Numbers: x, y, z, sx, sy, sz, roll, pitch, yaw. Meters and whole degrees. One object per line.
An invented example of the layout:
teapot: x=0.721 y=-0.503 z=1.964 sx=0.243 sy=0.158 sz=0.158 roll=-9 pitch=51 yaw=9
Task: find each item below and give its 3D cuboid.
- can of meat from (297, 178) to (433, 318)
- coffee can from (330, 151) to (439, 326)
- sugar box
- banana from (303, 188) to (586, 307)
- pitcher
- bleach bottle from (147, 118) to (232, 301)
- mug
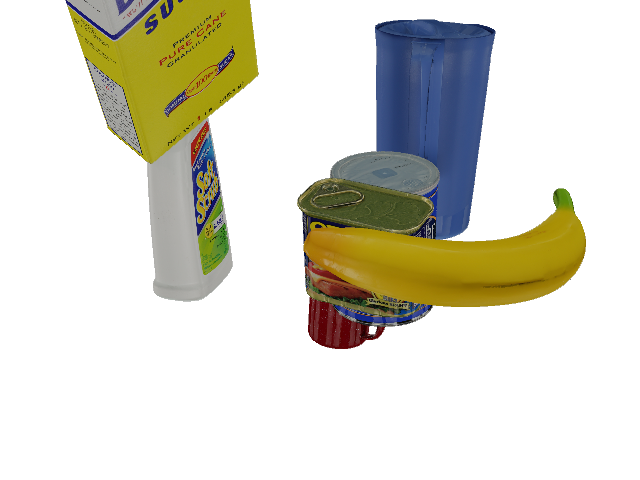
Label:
can of meat: x=0.035 y=0.007 z=0.829 sx=0.102 sy=0.084 sz=0.057 roll=14 pitch=35 yaw=24
coffee can: x=0.061 y=-0.003 z=1.031 sx=0.103 sy=0.140 sz=0.103 roll=-1 pitch=27 yaw=0
sugar box: x=-0.083 y=-0.125 z=0.563 sx=0.048 sy=0.093 sz=0.176 roll=40 pitch=-20 yaw=18
banana: x=0.086 y=0.010 z=0.607 sx=0.197 sy=0.037 sz=0.070 roll=-8 pitch=37 yaw=-33
pitcher: x=0.121 y=-0.125 z=1.213 sx=0.149 sy=0.243 sz=0.145 roll=-11 pitch=23 yaw=-31
bleach bottle: x=-0.148 y=-0.068 z=1.130 sx=0.068 sy=0.251 sz=0.102 roll=5 pitch=27 yaw=21
mug: x=0.036 y=0.093 z=1.402 sx=0.117 sy=0.081 sz=0.093 roll=19 pitch=28 yaw=30
